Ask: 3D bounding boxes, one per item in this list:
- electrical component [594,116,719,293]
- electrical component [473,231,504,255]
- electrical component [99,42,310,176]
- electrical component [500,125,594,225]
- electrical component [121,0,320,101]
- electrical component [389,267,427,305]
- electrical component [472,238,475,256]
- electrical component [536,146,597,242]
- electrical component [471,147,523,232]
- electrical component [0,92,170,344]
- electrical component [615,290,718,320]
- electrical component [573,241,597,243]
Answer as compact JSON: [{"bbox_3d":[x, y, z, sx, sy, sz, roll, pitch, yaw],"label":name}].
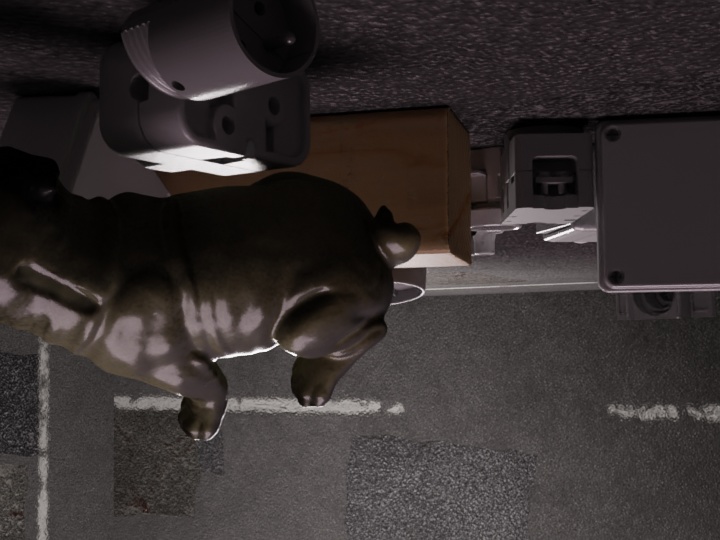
[{"bbox_3d":[0.206,-0.041,0.687,0.109,0.108,0.056,-1,179,9],"label":"electrical component"},{"bbox_3d":[0.107,-0.044,0.929,0.043,0.062,0.043,-1,176,0],"label":"electrical component"},{"bbox_3d":[-0.075,-0.077,0.510,0.059,0.053,0.095,-3,175,34],"label":"electrical component"},{"bbox_3d":[0.123,-0.063,0.715,0.050,0.055,0.089,-1,176,1],"label":"electrical component"},{"bbox_3d":[-0.059,-0.089,0.419,0.043,0.043,0.081,3,175,-45],"label":"electrical component"},{"bbox_3d":[0.000,0.000,0.783,0.099,0.064,0.099,10,161,3],"label":"electrical component"},{"bbox_3d":[0.040,-0.038,1.002,0.089,0.061,0.150,-3,175,26],"label":"electrical component"},{"bbox_3d":[0.168,-0.055,0.789,0.061,0.061,0.096,0,176,-6],"label":"electrical component"},{"bbox_3d":[0.097,-0.058,0.788,0.048,0.055,0.066,-4,175,34],"label":"electrical component"},{"bbox_3d":[-0.161,-0.026,0.607,0.056,0.108,0.108,1,151,16],"label":"electrical component"},{"bbox_3d":[0.237,-0.024,0.827,0.079,0.121,0.063,-5,177,43],"label":"electrical component"},{"bbox_3d":[0.197,-0.051,0.892,0.057,0.058,0.078,-1,177,-32],"label":"electrical component"}]
